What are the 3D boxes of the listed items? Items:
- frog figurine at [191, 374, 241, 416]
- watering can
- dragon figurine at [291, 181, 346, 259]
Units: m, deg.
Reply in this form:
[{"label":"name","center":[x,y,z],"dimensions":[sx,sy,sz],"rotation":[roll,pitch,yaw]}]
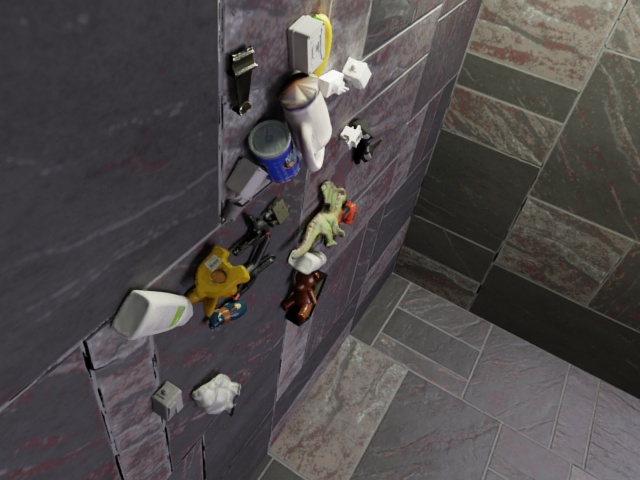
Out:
[{"label":"frog figurine","center":[-0.353,0.502,1.675],"dimensions":[0.158,0.125,0.135],"rotation":[16,113,-36]},{"label":"watering can","center":[-0.028,-0.330,1.324],"dimensions":[0.356,0.104,0.219],"rotation":[-86,163,-46]},{"label":"dragon figurine","center":[0.006,-0.094,1.865],"dimensions":[0.415,0.122,0.239],"rotation":[-33,129,-62]}]
